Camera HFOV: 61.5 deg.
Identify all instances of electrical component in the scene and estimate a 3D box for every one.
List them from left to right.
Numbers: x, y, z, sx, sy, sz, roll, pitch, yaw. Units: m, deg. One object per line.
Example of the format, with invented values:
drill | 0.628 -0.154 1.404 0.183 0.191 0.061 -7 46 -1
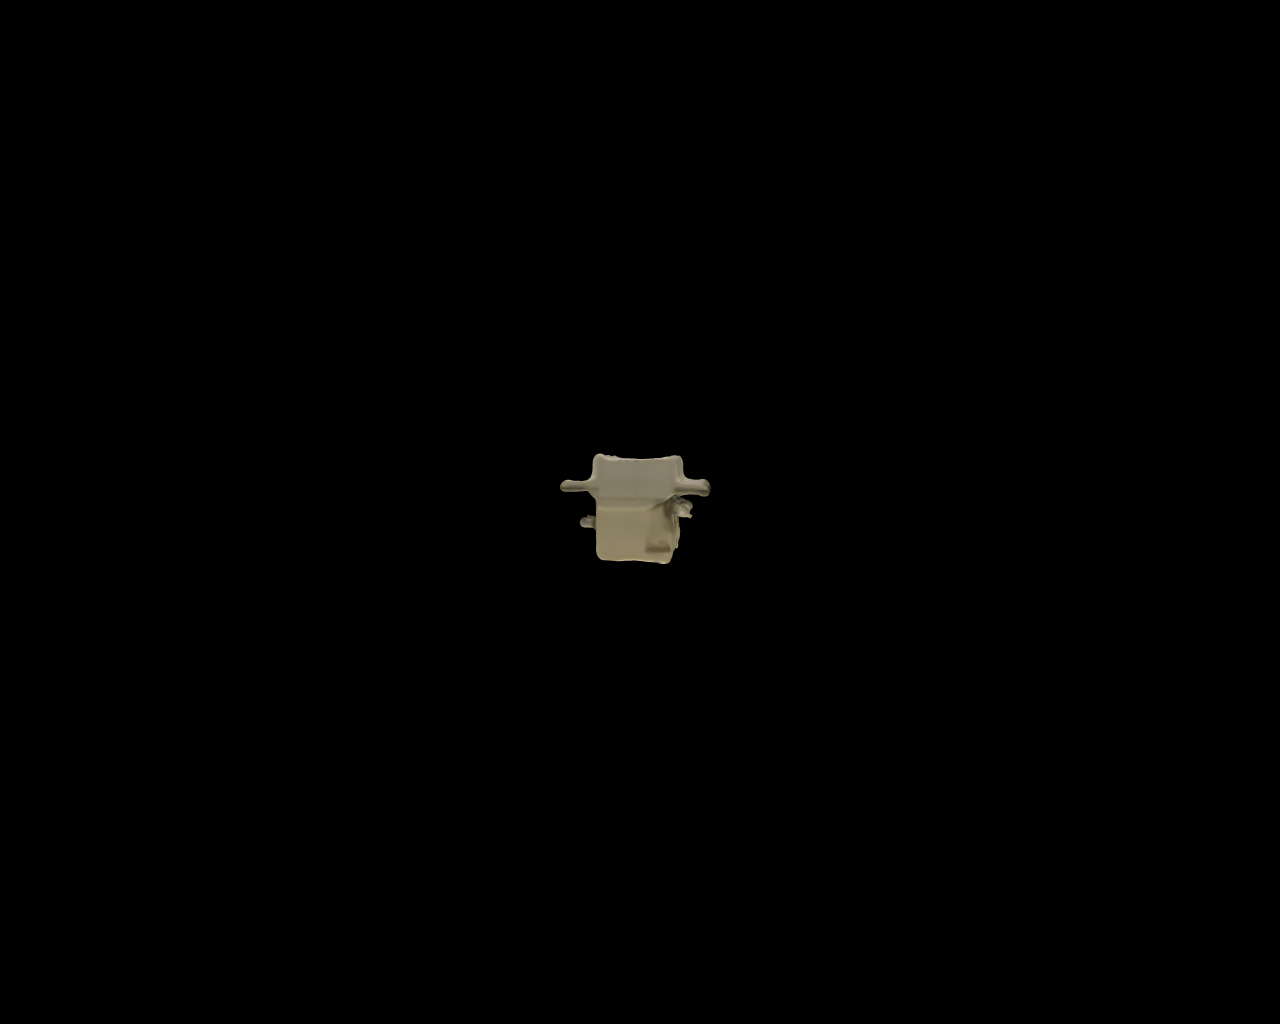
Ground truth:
electrical component | 0.001 -0.003 0.650 0.079 0.063 0.121 0 2 4
